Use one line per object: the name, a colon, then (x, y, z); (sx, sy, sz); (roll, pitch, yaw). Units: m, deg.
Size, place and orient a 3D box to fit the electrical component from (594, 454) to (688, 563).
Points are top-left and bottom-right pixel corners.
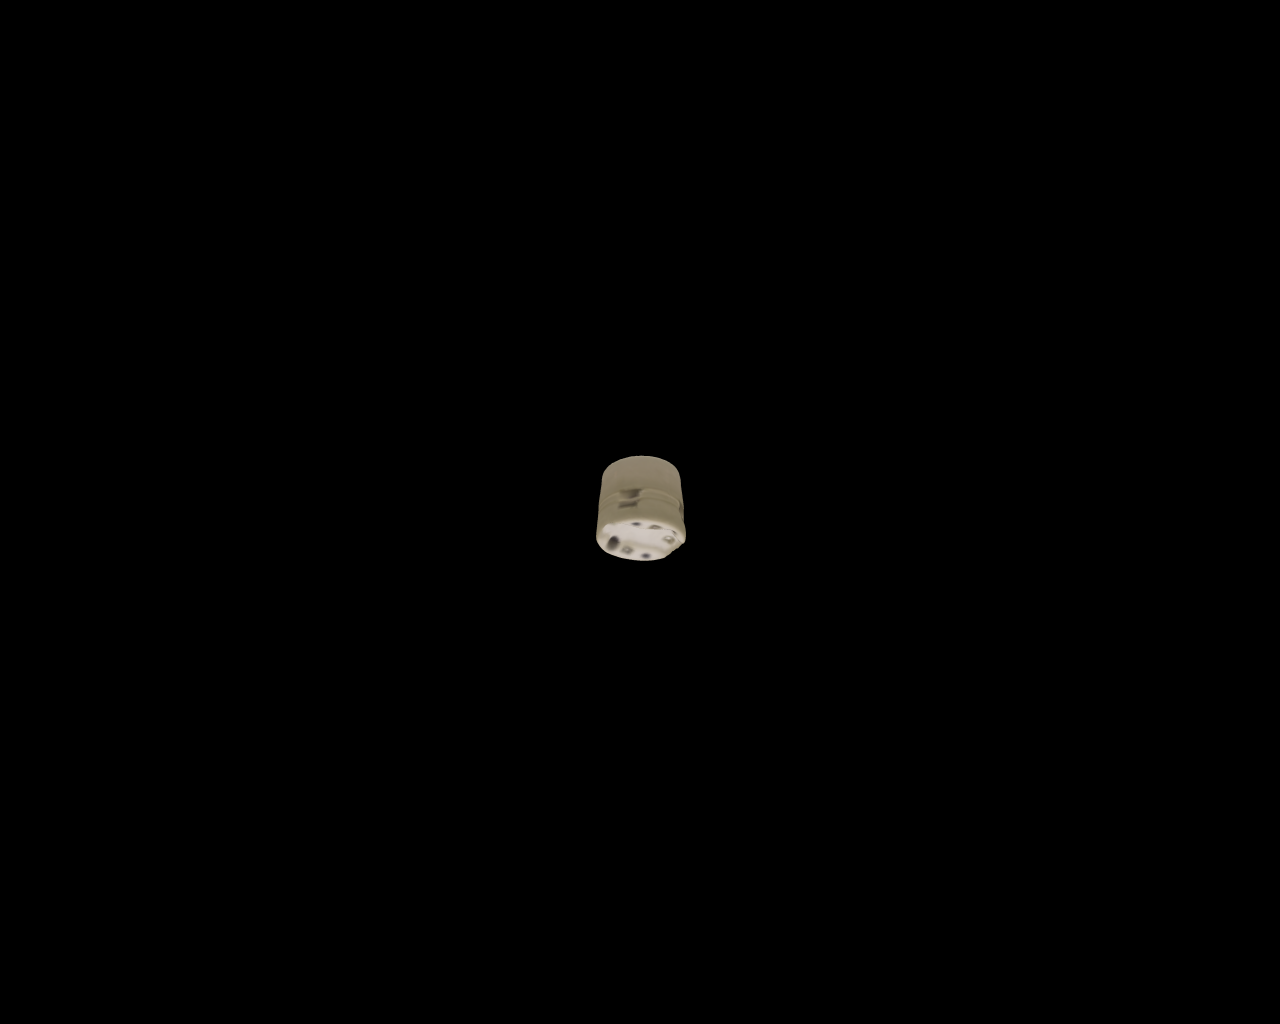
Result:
electrical component: (0.001, -0.003, 0.650); (0.055, 0.047, 0.055); (0, -31, 0)
